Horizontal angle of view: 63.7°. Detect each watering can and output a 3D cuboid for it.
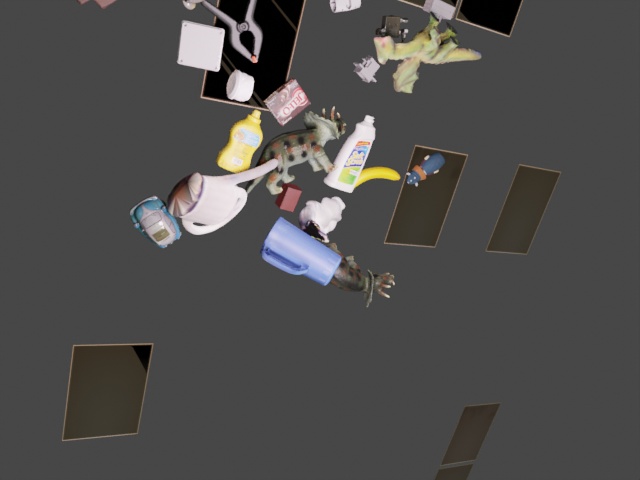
[{"bbox_3d":[-0.294,-0.139,1.488,0.343,0.106,0.223,-44,147,22],"label":"watering can"}]

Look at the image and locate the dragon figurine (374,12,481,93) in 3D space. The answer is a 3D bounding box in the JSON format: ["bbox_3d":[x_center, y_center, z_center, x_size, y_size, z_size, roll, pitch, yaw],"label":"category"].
[{"bbox_3d":[0.325,-0.560,1.610,0.409,0.125,0.239,11,136,-43],"label":"dragon figurine"}]

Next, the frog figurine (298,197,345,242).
[{"bbox_3d":[0.005,-0.086,1.704,0.136,0.122,0.163,42,57,-26],"label":"frog figurine"}]
